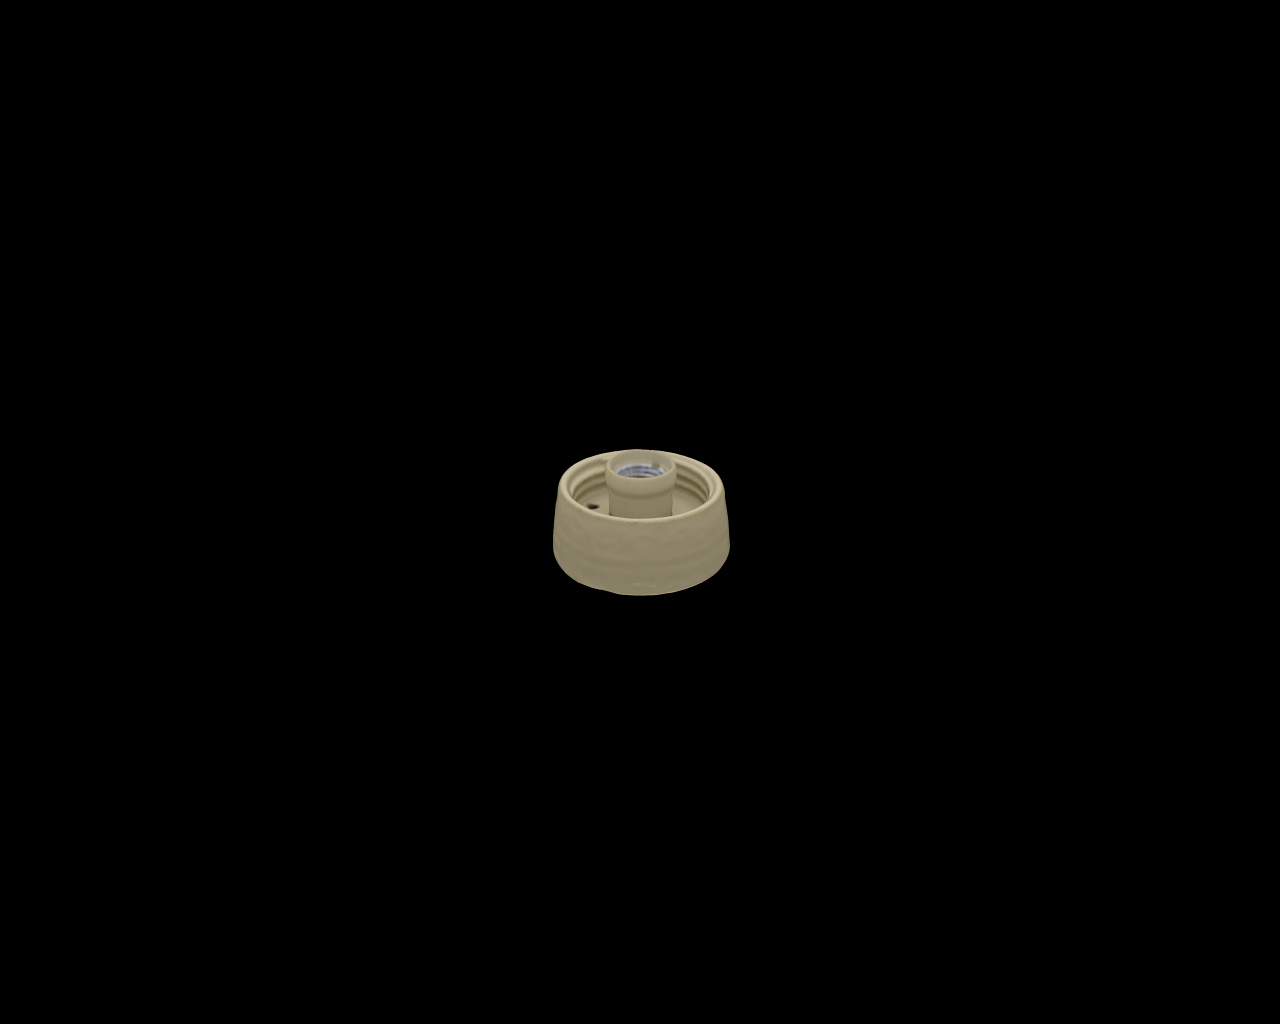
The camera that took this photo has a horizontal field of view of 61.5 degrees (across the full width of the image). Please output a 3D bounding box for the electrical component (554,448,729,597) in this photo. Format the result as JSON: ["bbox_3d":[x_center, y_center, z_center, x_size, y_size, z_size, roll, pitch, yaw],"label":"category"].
[{"bbox_3d":[0.001,-0.003,0.650,0.108,0.060,0.108,0,28,0],"label":"electrical component"}]
